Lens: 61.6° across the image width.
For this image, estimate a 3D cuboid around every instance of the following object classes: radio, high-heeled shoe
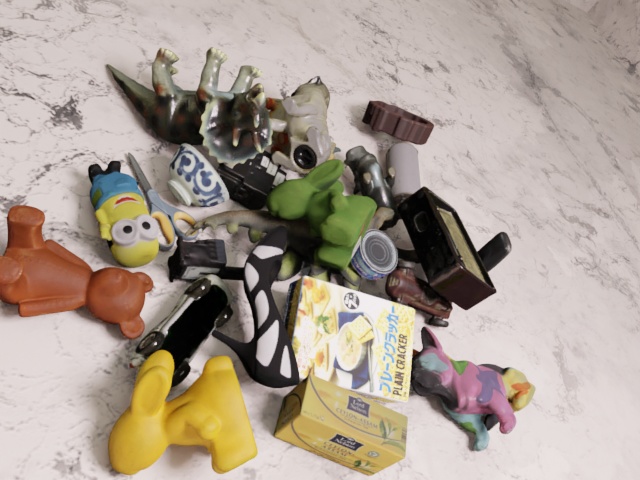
[{"bbox_3d":[0.236,0.010,1.021,0.131,0.073,0.230,30,31,-38],"label":"radio"},{"bbox_3d":[-0.056,0.092,0.803,0.145,0.086,0.249,25,59,3],"label":"high-heeled shoe"}]

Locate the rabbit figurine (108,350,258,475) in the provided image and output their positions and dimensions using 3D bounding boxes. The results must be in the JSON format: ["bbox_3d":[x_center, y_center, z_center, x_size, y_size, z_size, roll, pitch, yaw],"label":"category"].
[{"bbox_3d":[-0.178,0.222,0.662,0.173,0.122,0.162,-19,101,-11],"label":"rabbit figurine"}]

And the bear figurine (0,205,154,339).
[{"bbox_3d":[-0.319,0.052,0.712,0.196,0.132,0.120,16,51,-14],"label":"bear figurine"}]

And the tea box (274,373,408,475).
[{"bbox_3d":[0.032,0.271,0.783,0.169,0.098,0.068,26,45,-10],"label":"tea box"}]

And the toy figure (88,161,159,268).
[{"bbox_3d":[-0.302,-0.040,0.828,0.082,0.089,0.180,-29,61,-13],"label":"toy figure"}]

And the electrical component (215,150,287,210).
[{"bbox_3d":[-0.128,-0.119,1.016,0.134,0.058,0.115,29,47,-12],"label":"electrical component"}]

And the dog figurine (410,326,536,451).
[{"bbox_3d":[0.251,0.239,0.945,0.219,0.108,0.191,47,46,11],"label":"dog figurine"}]

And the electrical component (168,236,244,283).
[{"bbox_3d":[-0.175,0.035,0.853,0.119,0.074,0.048,2,56,-26],"label":"electrical component"}]

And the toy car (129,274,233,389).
[{"bbox_3d":[-0.193,0.130,0.772,0.073,0.056,0.202,55,42,-20],"label":"toy car"}]

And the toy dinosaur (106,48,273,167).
[{"bbox_3d":[-0.236,-0.234,0.968,0.131,0.405,0.192,21,76,-62],"label":"toy dinosaur"}]

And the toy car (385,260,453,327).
[{"bbox_3d":[0.196,0.105,1.002,0.202,0.053,0.089,26,70,-38],"label":"toy car"}]

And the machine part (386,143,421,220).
[{"bbox_3d":[0.190,-0.140,1.223,0.079,0.079,0.243,21,46,-18],"label":"machine part"}]

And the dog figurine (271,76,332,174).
[{"bbox_3d":[-0.010,-0.221,1.048,0.190,0.121,0.172,-43,115,-51],"label":"dog figurine"}]

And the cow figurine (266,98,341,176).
[{"bbox_3d":[-0.041,-0.210,1.131,0.127,0.085,0.195,-10,61,-31],"label":"cow figurine"}]

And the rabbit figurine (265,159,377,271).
[{"bbox_3d":[-0.001,-0.059,0.885,0.170,0.121,0.159,25,65,10],"label":"rabbit figurine"}]

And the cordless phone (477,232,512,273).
[{"bbox_3d":[0.307,0.016,1.098,0.089,0.184,0.147,12,51,-24],"label":"cordless phone"}]

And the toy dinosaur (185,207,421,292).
[{"bbox_3d":[-0.002,-0.003,0.976,0.471,0.105,0.198,14,53,-18],"label":"toy dinosaur"}]

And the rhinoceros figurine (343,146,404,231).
[{"bbox_3d":[0.115,-0.114,1.137,0.073,0.112,0.190,-24,83,-13],"label":"rhinoceros figurine"}]

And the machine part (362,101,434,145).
[{"bbox_3d":[0.192,-0.286,1.312,0.179,0.056,0.179,18,23,-8],"label":"machine part"}]
